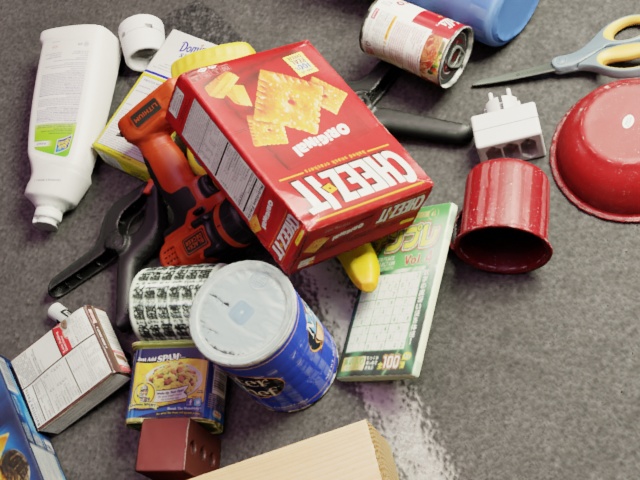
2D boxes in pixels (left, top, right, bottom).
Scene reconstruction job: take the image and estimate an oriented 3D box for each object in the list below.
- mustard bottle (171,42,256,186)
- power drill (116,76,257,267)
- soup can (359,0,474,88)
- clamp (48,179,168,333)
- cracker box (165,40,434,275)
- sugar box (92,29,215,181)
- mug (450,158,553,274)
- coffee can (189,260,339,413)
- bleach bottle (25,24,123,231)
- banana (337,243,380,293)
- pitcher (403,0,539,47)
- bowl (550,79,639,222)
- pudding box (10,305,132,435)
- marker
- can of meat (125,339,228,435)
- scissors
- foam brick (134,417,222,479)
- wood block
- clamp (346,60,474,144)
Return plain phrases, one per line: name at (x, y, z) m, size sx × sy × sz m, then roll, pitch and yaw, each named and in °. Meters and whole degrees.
mustard bottle at (-0.100, -0.113, 1.166) m, size 0.096 × 0.058 × 0.191 m, roll -13°, pitch 80°, yaw 9°
power drill at (-0.124, -0.072, 1.105) m, size 0.185 × 0.057 × 0.188 m, roll -30°, pitch 78°, yaw 34°
soup can at (0.101, -0.209, 1.122) m, size 0.102 × 0.068 × 0.068 m, roll 28°, pitch 76°, yaw 24°
clamp at (-0.227, 0.010, 1.177) m, size 0.120 × 0.039 × 0.171 m, roll 15°, pitch 72°, yaw 20°
cracker box at (-0.020, -0.087, 1.020) m, size 0.163 × 0.072 × 0.214 m, roll -21°, pitch 61°, yaw -36°
sugar box at (-0.176, -0.154, 1.238) m, size 0.093 × 0.048 × 0.176 m, roll 25°, pitch 71°, yaw 26°
mug at (0.171, -0.021, 1.033) m, size 0.117 × 0.093 × 0.081 m, roll -28°, pitch 44°, yaw 48°
coffee can at (-0.050, 0.094, 1.012) m, size 0.103 × 0.140 × 0.103 m, roll -8°, pitch 62°, yaw 15°
bleach bottle at (-0.304, -0.131, 1.261) m, size 0.103 × 0.068 × 0.251 m, roll -2°, pitch 67°, yaw 24°
banana at (0.004, -0.008, 1.093) m, size 0.069 × 0.037 × 0.198 m, roll -28°, pitch 48°, yaw -34°
pitcher at (0.126, -0.313, 1.174) m, size 0.243 × 0.144 × 0.149 m, roll 33°, pitch 91°, yaw 26°
bowl at (0.303, -0.100, 1.038) m, size 0.162 × 0.055 × 0.162 m, roll -8°, pitch 62°, yaw 15°
pudding box at (-0.259, 0.135, 1.111) m, size 0.114 × 0.039 × 0.090 m, roll -37°, pitch 63°, yaw 14°
marker at (-0.247, 0.103, 1.147) m, size 0.121 × 0.020 × 0.020 m, roll 30°, pitch 77°, yaw 29°
can of meat at (-0.141, 0.148, 1.067) m, size 0.102 × 0.057 × 0.084 m, roll -4°, pitch 65°, yaw 18°
scissors at (0.266, -0.198, 1.121) m, size 0.202 × 0.016 × 0.096 m, roll 3°, pitch 52°, yaw 30°
foam brick at (-0.134, 0.206, 1.023) m, size 0.051 × 0.078 × 0.053 m, roll -5°, pitch 63°, yaw 19°
wood block at (-0.032, 0.246, 0.960) m, size 0.206 × 0.090 × 0.091 m, roll -21°, pitch 59°, yaw 9°
clamp at (0.055, -0.135, 1.152) m, size 0.210 × 0.036 × 0.165 m, roll -26°, pitch 58°, yaw 1°
